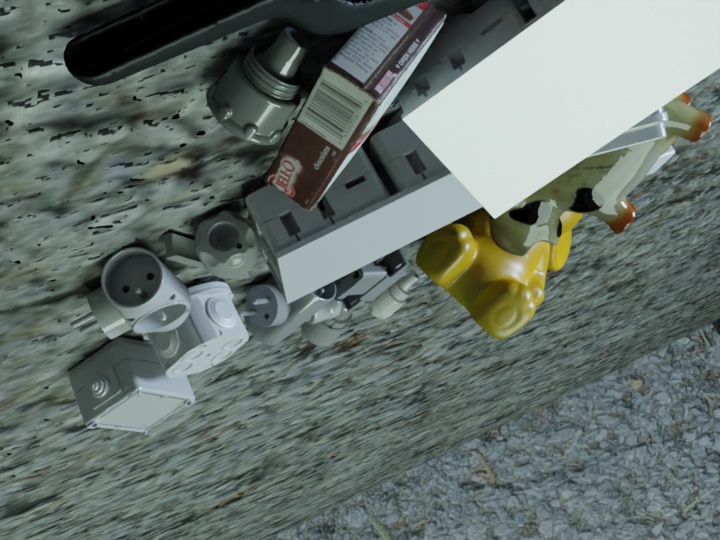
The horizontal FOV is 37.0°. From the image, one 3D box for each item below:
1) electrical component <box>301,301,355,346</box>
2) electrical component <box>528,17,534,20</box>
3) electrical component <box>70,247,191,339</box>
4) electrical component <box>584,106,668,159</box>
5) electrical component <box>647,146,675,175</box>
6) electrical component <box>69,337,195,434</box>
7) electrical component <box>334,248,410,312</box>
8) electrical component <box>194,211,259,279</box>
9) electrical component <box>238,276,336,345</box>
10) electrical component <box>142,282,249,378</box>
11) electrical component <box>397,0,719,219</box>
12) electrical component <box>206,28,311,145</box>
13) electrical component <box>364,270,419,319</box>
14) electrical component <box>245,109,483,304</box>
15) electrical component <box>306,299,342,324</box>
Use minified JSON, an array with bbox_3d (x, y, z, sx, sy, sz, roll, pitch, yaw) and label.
[{"bbox_3d":[-0.027,0.043,1.058,0.040,0.040,0.078,-15,158,-40],"label":"electrical component"},{"bbox_3d":[0.126,-0.146,0.742,0.048,0.048,0.062,-34,171,16],"label":"electrical component"},{"bbox_3d":[-0.166,0.024,0.761,0.079,0.044,0.077,-28,164,-2],"label":"electrical component"},{"bbox_3d":[0.163,-0.112,0.798,0.113,0.057,0.078,-14,-176,6],"label":"electrical component"},{"bbox_3d":[0.251,-0.105,1.061,0.083,0.047,0.075,-18,160,-33],"label":"electrical component"},{"bbox_3d":[-0.196,0.094,0.903,0.062,0.061,0.096,-34,155,17],"label":"electrical component"},{"bbox_3d":[0.000,0.000,0.971,0.081,0.042,0.064,-40,159,31],"label":"electrical component"},{"bbox_3d":[-0.094,-0.014,0.769,0.043,0.043,0.062,-27,165,-8],"label":"electrical component"},{"bbox_3d":[-0.073,0.029,0.932,0.077,0.044,0.079,-39,161,31],"label":"electrical component"},{"bbox_3d":[-0.134,0.048,0.875,0.080,0.051,0.080,-27,164,-8],"label":"electrical component"},{"bbox_3d":[0.125,-0.131,0.665,0.186,0.060,0.105,-34,129,18],"label":"electrical component"},{"bbox_3d":[-0.050,-0.102,0.580,0.048,0.048,0.062,-7,145,-52],"label":"electrical component"},{"bbox_3d":[0.035,0.022,1.109,0.061,0.035,0.035,-39,161,24],"label":"electrical component"},{"bbox_3d":[0.013,-0.057,0.788,0.186,0.060,0.105,-27,164,-9],"label":"electrical component"},{"bbox_3d":[-0.049,0.035,1.006,0.061,0.035,0.035,-17,160,-26],"label":"electrical component"}]
